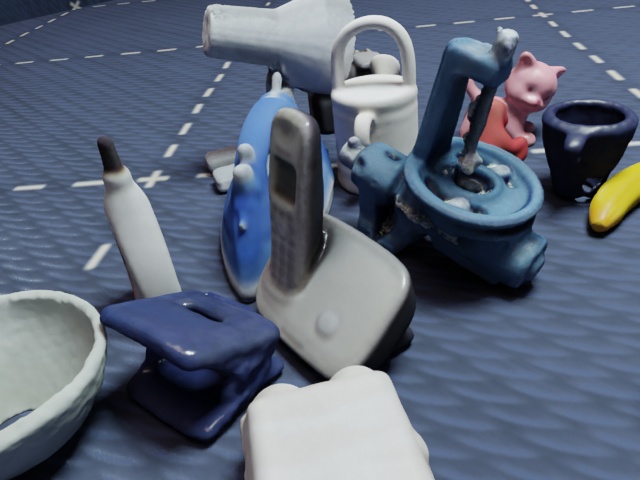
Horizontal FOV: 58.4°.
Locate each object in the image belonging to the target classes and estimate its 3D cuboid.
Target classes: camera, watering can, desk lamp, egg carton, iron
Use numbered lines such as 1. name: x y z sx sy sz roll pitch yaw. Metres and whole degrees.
1. camera: 0.060 -0.211 0.828 0.143 0.101 0.136 -12 33 -7
2. watering can: 0.062 -0.162 0.667 0.101 0.194 0.172 -9 33 -4
3. desk lamp: -0.056 -0.191 0.715 0.203 0.214 0.117 -16 34 -14
4. egg carton: 0.012 0.141 0.327 0.107 0.069 0.150 -12 33 -7
5. iron: -0.056 -0.070 0.597 0.118 0.142 0.258 -1 33 9

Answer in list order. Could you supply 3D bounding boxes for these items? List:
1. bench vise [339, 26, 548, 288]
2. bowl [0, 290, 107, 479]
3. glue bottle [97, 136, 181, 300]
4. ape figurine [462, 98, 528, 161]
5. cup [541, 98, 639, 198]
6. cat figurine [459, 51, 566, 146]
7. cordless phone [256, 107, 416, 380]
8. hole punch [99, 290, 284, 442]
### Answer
1. bench vise: 0.096 -0.071 0.498 0.206 0.220 0.122 9 36 23
2. bowl: -0.228 0.114 0.407 0.167 0.075 0.167 -5 33 3
3. glue bottle: -0.159 -0.009 0.492 0.037 0.173 0.077 -24 37 -24
4. ape figurine: 0.202 -0.122 0.674 0.076 0.092 0.077 -29 39 -30
5. cup: 0.274 -0.086 0.603 0.091 0.095 0.118 14 38 29
6. cat figurine: 0.249 -0.188 0.743 0.127 0.118 0.067 4 34 16
7. cordless phone: 0.004 0.002 0.435 0.094 0.185 0.147 -27 38 -28
8. hole punch: -0.094 0.073 0.429 0.108 0.091 0.101 17 40 32
